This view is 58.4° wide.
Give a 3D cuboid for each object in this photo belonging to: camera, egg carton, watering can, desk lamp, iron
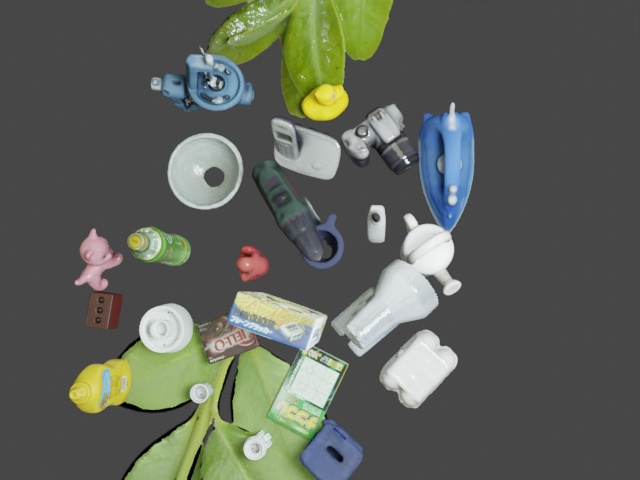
[{"bbox_3d":[0.135,-0.200,1.208,0.143,0.101,0.137,-35,82,1],"label":"camera"},{"bbox_3d":[0.200,0.263,1.173,0.107,0.069,0.150,42,90,8],"label":"egg carton"},{"bbox_3d":[0.219,0.025,1.132,0.172,0.194,0.101,38,89,8],"label":"watering can"},{"bbox_3d":[0.121,0.142,1.120,0.203,0.213,0.118,-42,82,0],"label":"desk lamp"},{"bbox_3d":[0.265,-0.147,1.170,0.118,0.141,0.258,-2,84,6],"label":"iron"}]

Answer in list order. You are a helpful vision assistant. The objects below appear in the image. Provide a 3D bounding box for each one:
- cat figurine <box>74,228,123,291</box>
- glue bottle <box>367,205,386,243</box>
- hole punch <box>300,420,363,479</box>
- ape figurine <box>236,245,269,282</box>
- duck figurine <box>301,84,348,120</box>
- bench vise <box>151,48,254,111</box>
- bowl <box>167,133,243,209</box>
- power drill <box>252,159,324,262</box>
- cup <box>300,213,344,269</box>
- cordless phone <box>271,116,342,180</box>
[{"bbox_3d":[-0.488,0.044,1.235,0.067,0.118,0.128,28,88,8],"label":"cat figurine"},{"bbox_3d":[0.114,-0.039,1.158,0.037,0.173,0.078,1,84,6],"label":"glue bottle"},{"bbox_3d":[0.024,0.435,1.162,0.108,0.091,0.101,40,89,8],"label":"hole punch"},{"bbox_3d":[-0.151,0.051,1.215,0.076,0.092,0.078,21,87,7],"label":"ape figurine"},{"bbox_3d":[0.008,-0.306,1.238,0.104,0.086,0.077,-18,83,4],"label":"duck figurine"},{"bbox_3d":[-0.257,-0.324,1.197,0.207,0.220,0.121,-17,83,4],"label":"bench vise"},{"bbox_3d":[-0.241,-0.144,1.251,0.167,0.075,0.167,-1,84,5],"label":"bowl"},{"bbox_3d":[-0.051,-0.050,1.157,0.075,0.208,0.229,-34,82,2],"label":"power drill"},{"bbox_3d":[0.011,0.004,1.203,0.091,0.095,0.118,18,86,7],"label":"cup"},{"bbox_3d":[-0.031,-0.197,1.181,0.147,0.185,0.094,16,86,7],"label":"cordless phone"}]
